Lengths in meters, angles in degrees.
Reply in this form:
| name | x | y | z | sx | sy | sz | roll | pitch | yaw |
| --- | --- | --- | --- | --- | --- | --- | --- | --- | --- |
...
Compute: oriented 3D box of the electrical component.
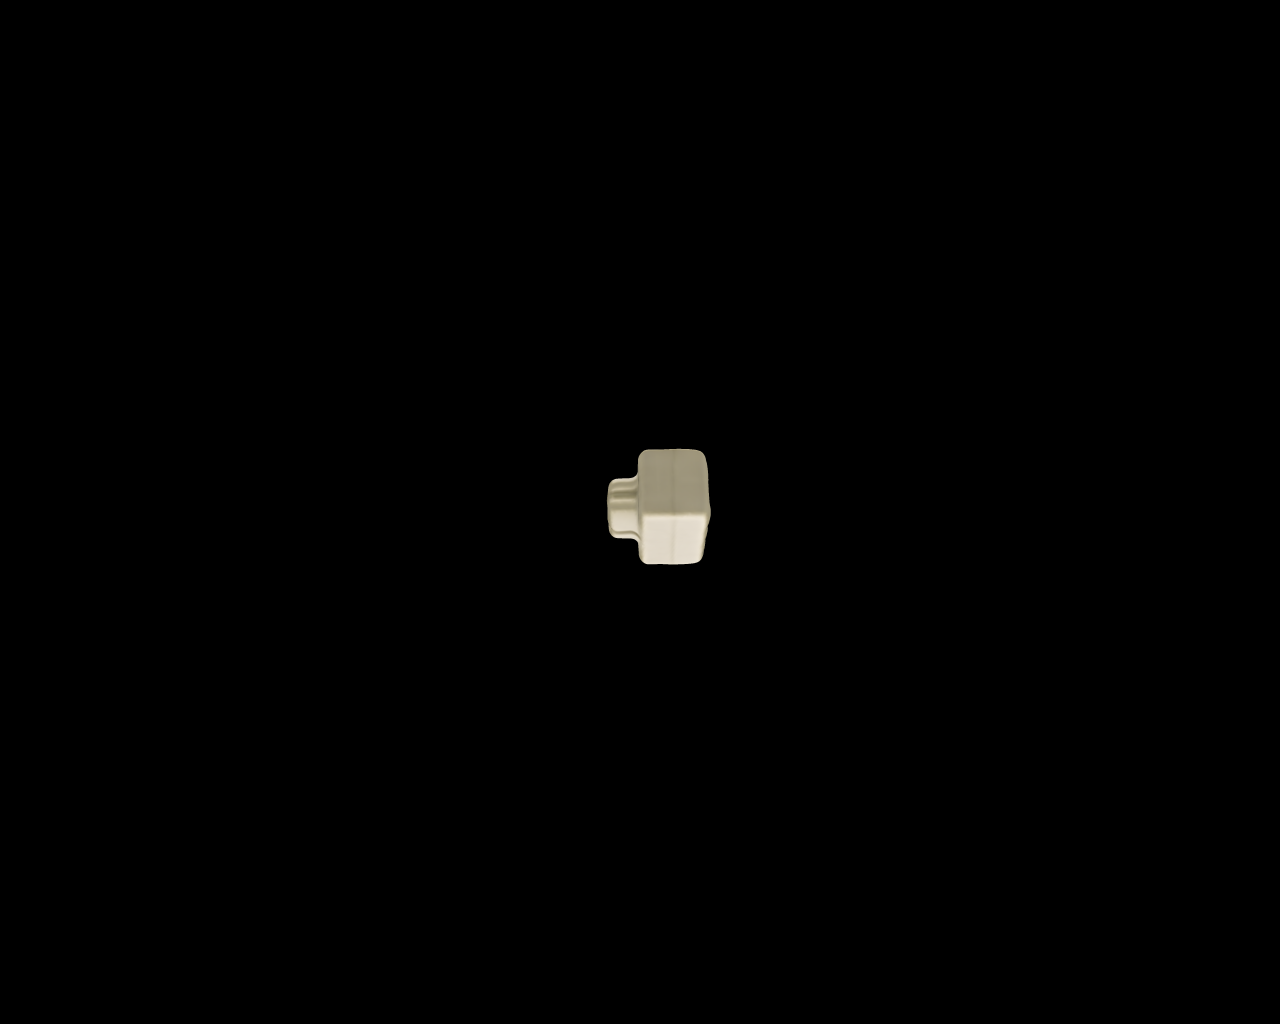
| name | x | y | z | sx | sy | sz | roll | pitch | yaw |
| --- | --- | --- | --- | --- | --- | --- | --- | --- | --- |
| electrical component | 0.001 | -0.003 | 0.650 | 0.077 | 0.047 | 0.065 | 0 | -28 | 0 |
